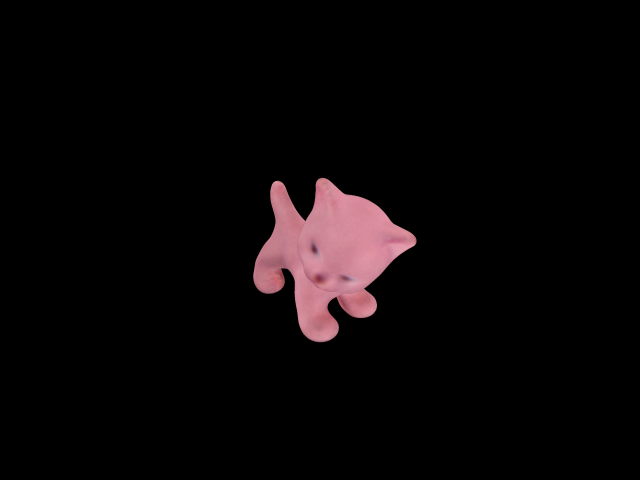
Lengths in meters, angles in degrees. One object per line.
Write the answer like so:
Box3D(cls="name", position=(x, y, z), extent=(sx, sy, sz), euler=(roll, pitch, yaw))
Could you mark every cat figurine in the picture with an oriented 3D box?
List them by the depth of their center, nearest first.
Box3D(cls="cat figurine", position=(0.004, 0.001, 0.400), extent=(0.067, 0.118, 0.127), euler=(-24, 41, -31))
